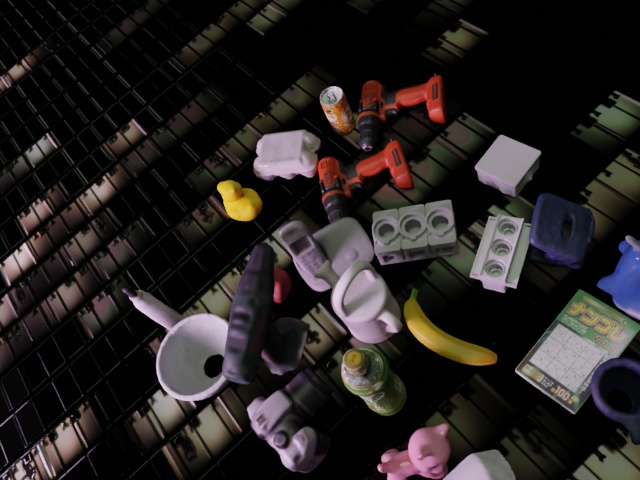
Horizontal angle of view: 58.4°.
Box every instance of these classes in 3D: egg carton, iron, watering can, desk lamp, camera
[{"bbox_3d":[-0.072,-0.184,1.256,0.150,0.070,0.107,-4,61,18],"label":"egg carton"},{"bbox_3d":[0.557,0.072,0.839,0.257,0.142,0.119,27,74,30],"label":"iron"},{"bbox_3d":[0.063,0.098,0.976,0.172,0.194,0.101,10,67,25],"label":"watering can"},{"bbox_3d":[0.173,0.371,0.774,0.203,0.214,0.118,-19,58,10],"label":"desk lamp"},{"bbox_3d":[-0.037,0.292,0.963,0.137,0.101,0.142,-45,57,-7],"label":"camera"}]

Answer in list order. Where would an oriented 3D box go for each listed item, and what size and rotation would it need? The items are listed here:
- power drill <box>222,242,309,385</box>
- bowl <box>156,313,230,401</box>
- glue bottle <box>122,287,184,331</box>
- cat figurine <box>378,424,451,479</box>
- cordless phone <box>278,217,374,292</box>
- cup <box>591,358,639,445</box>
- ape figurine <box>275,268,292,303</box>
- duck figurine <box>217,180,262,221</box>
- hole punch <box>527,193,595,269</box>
[{"bbox_3d":[-0.094,0.146,0.999,0.075,0.209,0.230,4,64,23],"label":"power drill"},{"bbox_3d":[-0.217,0.227,1.080,0.167,0.075,0.167,-9,60,16],"label":"bowl"},{"bbox_3d":[-0.331,0.128,1.118,0.078,0.173,0.037,28,75,31],"label":"glue bottle"},{"bbox_3d":[0.147,0.327,0.865,0.127,0.118,0.067,-23,57,7],"label":"cat figurine"},{"bbox_3d":[0.010,0.004,1.053,0.147,0.185,0.094,-34,56,0],"label":"cordless phone"},{"bbox_3d":[0.438,0.238,0.820,0.091,0.095,0.117,-9,60,16],"label":"cup"},{"bbox_3d":[-0.098,0.082,1.106,0.076,0.092,0.077,-35,56,-1],"label":"ape figurine"},{"bbox_3d":[-0.179,-0.093,1.236,0.104,0.086,0.077,31,76,31],"label":"duck figurine"},{"bbox_3d":[0.410,-0.018,0.973,0.100,0.091,0.109,10,67,25],"label":"hole punch"}]
